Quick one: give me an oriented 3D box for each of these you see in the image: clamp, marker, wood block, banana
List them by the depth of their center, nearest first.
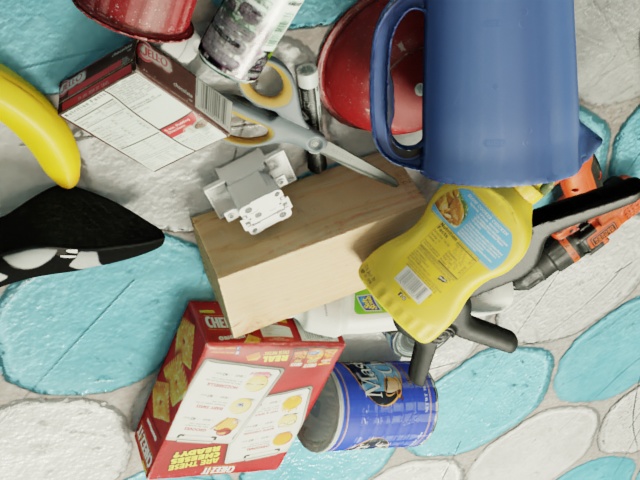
[{"bbox_3d":[-0.248,-0.101,0.827,0.070,0.037,0.197,-28,141,28],"label":"banana"},{"bbox_3d":[-0.007,-0.107,0.967,0.020,0.020,0.121,-19,138,-12],"label":"marker"},{"bbox_3d":[0.179,-0.021,1.021,0.164,0.036,0.210,28,127,-22],"label":"clamp"},{"bbox_3d":[-0.007,0.001,1.022,0.206,0.090,0.091,-20,138,-10],"label":"wood block"},{"bbox_3d":[0.131,0.083,1.075,0.120,0.039,0.171,-21,139,3],"label":"clamp"}]

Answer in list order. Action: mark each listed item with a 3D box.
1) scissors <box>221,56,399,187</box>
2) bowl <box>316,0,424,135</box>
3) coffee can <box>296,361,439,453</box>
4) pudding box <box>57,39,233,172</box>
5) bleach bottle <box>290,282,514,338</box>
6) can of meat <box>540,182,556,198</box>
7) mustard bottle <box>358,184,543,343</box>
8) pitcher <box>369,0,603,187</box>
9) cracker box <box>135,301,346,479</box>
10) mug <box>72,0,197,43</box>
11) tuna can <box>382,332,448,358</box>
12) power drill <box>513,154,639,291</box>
[{"bbox_3d":[-0.005,-0.105,0.937,0.201,0.016,0.096,11,122,-19],"label":"scissors"},{"bbox_3d":[0.080,-0.149,0.947,0.162,0.055,0.162,-15,137,-15],"label":"bowl"},{"bbox_3d":[0.051,0.191,1.235,0.140,0.103,0.103,4,129,-33],"label":"coffee can"},{"bbox_3d":[-0.139,-0.106,0.857,0.090,0.039,0.113,-21,144,31],"label":"pudding box"},{"bbox_3d":[0.071,0.044,1.117,0.250,0.102,0.068,-6,162,-15],"label":"bleach bottle"},{"bbox_3d":[0.200,-0.098,1.044,0.057,0.084,0.102,-1,132,-29],"label":"can of meat"},{"bbox_3d":[0.131,-0.003,0.959,0.192,0.096,0.058,-45,170,15],"label":"mustard bottle"},{"bbox_3d":[0.131,-0.167,0.850,0.148,0.145,0.243,-17,110,-40],"label":"pitcher"},{"bbox_3d":[-0.091,0.162,1.150,0.163,0.072,0.214,3,131,-30],"label":"cracker box"},{"bbox_3d":[-0.133,-0.202,0.758,0.117,0.093,0.082,23,118,-1],"label":"mug"},{"bbox_3d":[0.114,0.096,1.228,0.086,0.034,0.086,-16,137,-15],"label":"tuna can"},{"bbox_3d":[0.256,-0.037,1.160,0.184,0.057,0.187,-39,141,5],"label":"power drill"}]
